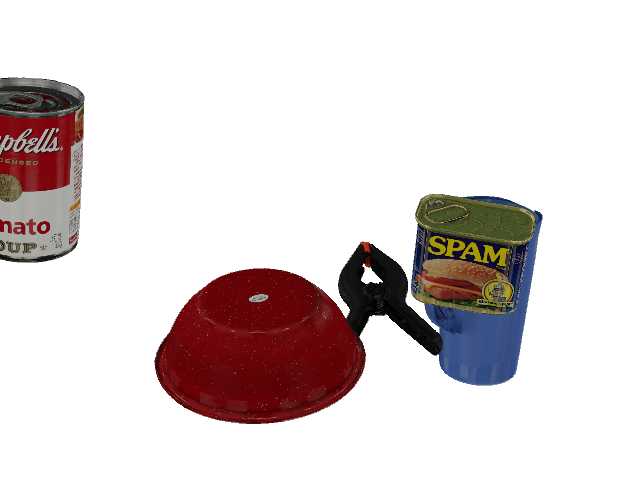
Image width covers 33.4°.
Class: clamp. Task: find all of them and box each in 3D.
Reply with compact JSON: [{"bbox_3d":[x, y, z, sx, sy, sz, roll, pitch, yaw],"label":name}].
[{"bbox_3d":[0.073,0.070,1.192,0.120,0.171,0.039,4,-43,-3],"label":"clamp"}]

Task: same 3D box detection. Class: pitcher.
[{"bbox_3d":[0.213,0.071,1.440,0.149,0.243,0.145,4,21,7],"label":"pitcher"}]

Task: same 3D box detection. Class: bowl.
[{"bbox_3d":[-0.046,0.067,0.806,0.162,0.055,0.162,0,29,0],"label":"bowl"}]

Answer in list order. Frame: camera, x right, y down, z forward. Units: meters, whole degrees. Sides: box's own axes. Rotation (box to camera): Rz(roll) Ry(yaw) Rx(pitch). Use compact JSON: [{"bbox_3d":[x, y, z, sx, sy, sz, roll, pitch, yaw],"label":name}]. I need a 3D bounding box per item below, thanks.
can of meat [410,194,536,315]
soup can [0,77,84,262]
[{"bbox_3d":[0.131,0.014,0.938,0.102,0.084,0.057,10,35,11],"label":"can of meat"},{"bbox_3d":[-0.187,-0.045,0.682,0.068,0.102,0.068,7,25,-3],"label":"soup can"}]
